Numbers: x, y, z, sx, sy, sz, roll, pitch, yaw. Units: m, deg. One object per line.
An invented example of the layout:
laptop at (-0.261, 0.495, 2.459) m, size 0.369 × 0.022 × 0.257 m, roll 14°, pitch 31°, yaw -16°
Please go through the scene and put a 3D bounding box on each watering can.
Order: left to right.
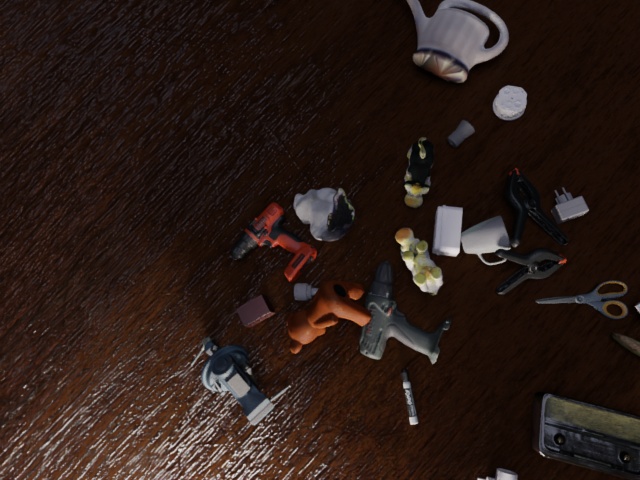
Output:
watering can at (0.317, -0.551, 1.369) m, size 0.349 × 0.103 × 0.226 m, roll 27°, pitch 83°, yaw 14°

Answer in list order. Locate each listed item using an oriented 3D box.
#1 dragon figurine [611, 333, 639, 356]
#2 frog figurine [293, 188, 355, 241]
dragon figurine at (0.820, 0.280, 1.009) m, size 0.411 × 0.241 × 0.123 m, roll 19°, pitch 86°, yaw 11°
frog figurine at (0.004, -0.066, 1.315) m, size 0.159 × 0.122 × 0.138 m, roll 1°, pitch 84°, yaw 46°
